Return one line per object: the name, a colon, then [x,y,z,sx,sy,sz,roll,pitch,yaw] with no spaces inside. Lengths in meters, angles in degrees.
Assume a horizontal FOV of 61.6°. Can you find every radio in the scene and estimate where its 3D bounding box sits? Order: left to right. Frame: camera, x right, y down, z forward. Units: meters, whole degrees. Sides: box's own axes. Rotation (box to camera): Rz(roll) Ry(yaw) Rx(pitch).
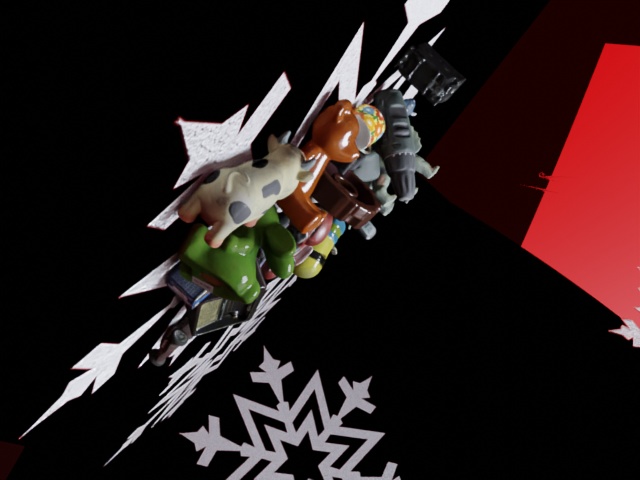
radio: [-0.184,0.109,1.024,0.131,0.073,0.229,-12,161,-21]

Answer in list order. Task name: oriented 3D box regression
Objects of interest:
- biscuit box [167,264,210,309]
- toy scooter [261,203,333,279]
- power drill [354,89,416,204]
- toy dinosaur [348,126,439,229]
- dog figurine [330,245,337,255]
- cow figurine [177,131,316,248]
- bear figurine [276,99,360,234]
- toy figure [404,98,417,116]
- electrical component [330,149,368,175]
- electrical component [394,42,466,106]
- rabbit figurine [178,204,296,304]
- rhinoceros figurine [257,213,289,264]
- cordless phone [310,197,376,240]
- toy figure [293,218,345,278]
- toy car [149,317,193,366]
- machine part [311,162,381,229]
biscuit box: [-0.161,0.023,0.902,0.203,0.063,0.059,-44,176,-28]
toy scooter: [-0.046,0.000,0.993,0.184,0.075,0.135,-48,175,-4]
power drill: [0.125,-0.175,1.100,0.086,0.232,0.207,-4,176,-12]
toy dinosaur: [0.145,-0.171,1.299,0.405,0.192,0.131,-29,160,-44]
dog figurine: [-0.073,0.007,1.411,0.191,0.121,0.172,-20,-171,-10]
cow figurine: [-0.086,-0.075,0.719,0.127,0.085,0.195,-44,176,30]
bear figurine: [0.008,-0.121,0.865,0.196,0.132,0.120,-42,179,5]
toy figure: [0.153,-0.269,1.232,0.154,0.058,0.064,-44,151,3]
electrical component: [0.054,-0.176,1.067,0.047,0.075,0.119,-49,170,30]
electrical component: [0.219,-0.327,1.051,0.058,0.115,0.134,-46,176,35]
rabbit figurine: [-0.111,-0.001,0.807,0.170,0.159,0.121,-61,171,-27]
rhinoceros figurine: [-0.102,-0.005,1.097,0.190,0.073,0.112,-44,175,-30]
cordless phone: [0.039,-0.054,1.230,0.088,0.184,0.146,-46,176,39]
toy figure: [-0.003,-0.005,1.103,0.180,0.089,0.082,-50,131,-14]
toy car: [-0.296,0.199,1.150,0.089,0.053,0.202,-38,-179,20]
machine part: [0.040,-0.096,1.051,0.056,0.179,0.179,-49,174,21]
